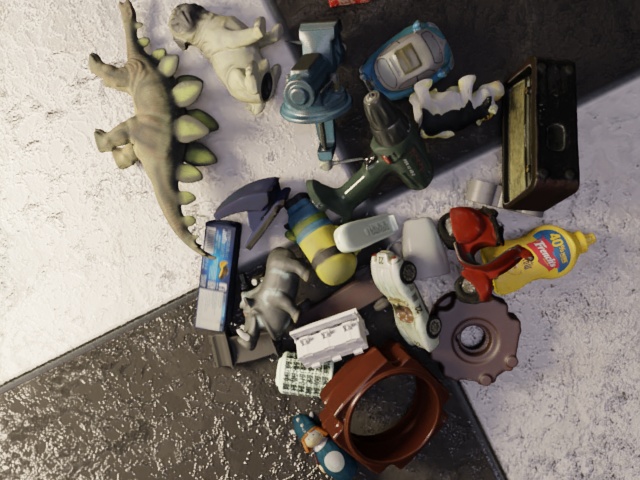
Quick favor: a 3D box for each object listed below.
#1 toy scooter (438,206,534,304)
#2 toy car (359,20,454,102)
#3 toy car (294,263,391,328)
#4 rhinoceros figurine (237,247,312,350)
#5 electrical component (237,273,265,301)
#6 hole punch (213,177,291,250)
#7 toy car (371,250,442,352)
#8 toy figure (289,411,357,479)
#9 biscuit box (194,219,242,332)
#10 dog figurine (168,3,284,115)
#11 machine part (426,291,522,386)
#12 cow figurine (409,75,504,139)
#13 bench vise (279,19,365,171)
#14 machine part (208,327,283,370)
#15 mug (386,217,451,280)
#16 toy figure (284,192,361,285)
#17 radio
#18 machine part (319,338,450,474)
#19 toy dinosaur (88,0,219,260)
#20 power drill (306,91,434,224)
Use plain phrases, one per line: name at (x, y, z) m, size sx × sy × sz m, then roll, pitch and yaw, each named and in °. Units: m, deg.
toy scooter at (0.282, 0.011, 0.910) m, size 0.135 × 0.075 × 0.184 m, roll -24°, pitch 58°, yaw 27°
toy car at (0.148, -0.302, 0.907) m, size 0.162 × 0.103 × 0.109 m, roll -27°, pitch 94°, yaw 5°
toy car at (0.043, 0.117, 0.996) m, size 0.202 × 0.053 × 0.089 m, roll -33°, pitch 91°, yaw 12°
rhinoceros figurine at (-0.084, 0.107, 0.947) m, size 0.112 × 0.073 × 0.190 m, roll 23°, pitch 93°, yaw -2°
electrical component at (-0.112, 0.109, 1.009) m, size 0.078 × 0.045 × 0.102 m, roll -8°, pitch 97°, yaw 3°
hole punch at (-0.116, -0.062, 0.941) m, size 0.092 × 0.142 × 0.116 m, roll 40°, pitch 109°, yaw -8°
toy car at (0.148, 0.105, 0.930) m, size 0.056 × 0.074 × 0.201 m, roll -38°, pitch 111°, yaw -24°
toy figure at (0.007, 0.397, 1.037) m, size 0.154 × 0.058 × 0.064 m, roll 46°, pitch 56°, yaw -2°
biscuit box at (-0.188, 0.064, 0.999) m, size 0.059 × 0.063 × 0.202 m, roll 9°, pitch 98°, yaw 3°
dog figurine at (-0.174, -0.317, 0.939) m, size 0.191 × 0.121 × 0.172 m, roll 11°, pitch 95°, yaw 16°
machine part at (0.281, 0.178, 0.987) m, size 0.179 × 0.056 × 0.179 m, roll 1°, pitch 97°, yaw 5°
cow figurine at (0.240, -0.222, 0.909) m, size 0.167 × 0.068 × 0.098 m, roll -7°, pitch 78°, yaw -10°
bench vise at (0.002, -0.236, 0.909) m, size 0.129 × 0.224 × 0.240 m, roll -3°, pitch 128°, yaw 9°
machine part at (-0.143, 0.202, 1.028) m, size 0.139 × 0.039 × 0.084 m, roll -7°, pitch 92°, yaw 7°
mug at (0.173, 0.015, 0.967) m, size 0.110 × 0.081 × 0.107 m, roll -8°, pitch 88°, yaw 20°
toy figure at (-0.005, -0.001, 0.954) m, size 0.082 × 0.089 × 0.180 m, roll -40°, pitch 77°, yaw 34°
radio at (0.352, -0.169, 0.867) m, size 0.073 × 0.131 × 0.229 m, roll 2°, pitch 81°, yaw -3°
machine part at (0.117, 0.297, 0.959) m, size 0.201 × 0.087 × 0.200 m, roll -46°, pitch 114°, yaw -2°
toy dinosaur at (-0.284, -0.188, 0.942) m, size 0.199 × 0.105 × 0.471 m, roll -9°, pitch 92°, yaw 4°
power drill at (0.076, -0.127, 0.903) m, size 0.207 × 0.231 × 0.086 m, roll -41°, pitch 49°, yaw 17°
